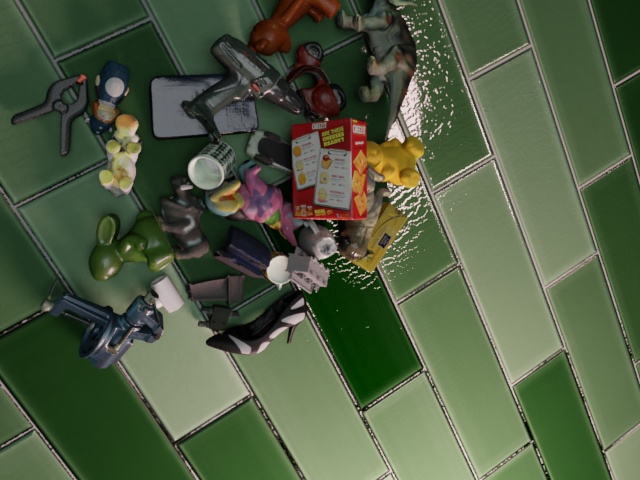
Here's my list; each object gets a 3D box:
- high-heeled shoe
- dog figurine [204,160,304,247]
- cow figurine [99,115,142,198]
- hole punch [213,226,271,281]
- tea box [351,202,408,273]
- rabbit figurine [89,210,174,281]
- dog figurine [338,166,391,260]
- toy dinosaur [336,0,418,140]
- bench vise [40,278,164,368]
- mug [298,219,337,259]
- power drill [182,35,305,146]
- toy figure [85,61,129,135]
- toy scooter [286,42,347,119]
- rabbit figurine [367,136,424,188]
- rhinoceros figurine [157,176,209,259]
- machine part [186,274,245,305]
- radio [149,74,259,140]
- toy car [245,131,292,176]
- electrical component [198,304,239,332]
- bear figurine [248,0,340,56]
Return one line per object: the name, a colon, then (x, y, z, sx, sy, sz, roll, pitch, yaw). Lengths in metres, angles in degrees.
high-heeled shoe: (-0.146, 0.192, 1.295, 0.249, 0.086, 0.145, 2, 106, -30)
dog figurine: (-0.139, -0.064, 1.246, 0.191, 0.109, 0.219, -37, 111, -11)
cow figurine: (-0.418, -0.177, 1.145, 0.068, 0.098, 0.167, 11, 77, -15)
hole punch: (-0.173, 0.029, 1.248, 0.142, 0.116, 0.092, 35, 79, -21)
tea box: (0.133, -0.012, 1.351, 0.068, 0.098, 0.169, 34, 88, -21)
rabbit figurine: (-0.419, 0.017, 1.152, 0.170, 0.121, 0.159, -27, 100, -16)
dog figurine: (0.078, -0.065, 1.247, 0.172, 0.121, 0.190, 40, 58, -40)
toy dinosaur: (0.166, -0.450, 1.258, 0.192, 0.131, 0.404, -19, 101, -18)
bench vise: (-0.464, 0.169, 1.147, 0.223, 0.129, 0.240, -41, 125, 21)
mug: (-0.003, -0.004, 1.301, 0.081, 0.107, 0.109, -24, 108, -15)
power drill: (-0.169, -0.296, 1.133, 0.207, 0.086, 0.232, -45, 109, -5)
toy figure: (-0.446, -0.293, 1.125, 0.064, 0.058, 0.154, 18, 95, -9)
toy scooter: (-0.028, -0.354, 1.250, 0.135, 0.075, 0.183, -31, 105, -12)
rabbit figurine: (0.144, -0.201, 1.292, 0.173, 0.163, 0.121, 4, 100, -42)
rhinoceros figurine: (-0.305, -0.047, 1.207, 0.112, 0.073, 0.190, -17, 105, -14)
machine part: (-0.247, 0.120, 1.275, 0.139, 0.039, 0.084, 0, 104, -21)
radio: (-0.258, -0.294, 1.183, 0.230, 0.073, 0.131, -9, 101, -19)
toy car: (-0.076, -0.194, 1.271, 0.201, 0.056, 0.073, 21, 85, -22)
electrical component: (-0.244, 0.190, 1.296, 0.094, 0.021, 0.063, 11, 96, -22)
bear figurine: (-0.066, -0.475, 1.193, 0.132, 0.120, 0.195, 29, 91, -25)
